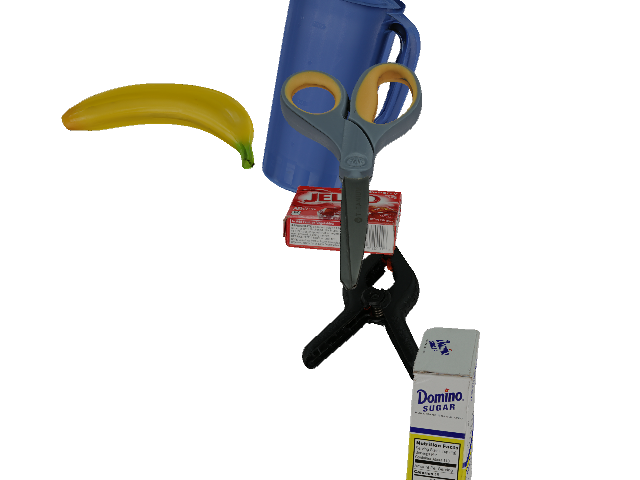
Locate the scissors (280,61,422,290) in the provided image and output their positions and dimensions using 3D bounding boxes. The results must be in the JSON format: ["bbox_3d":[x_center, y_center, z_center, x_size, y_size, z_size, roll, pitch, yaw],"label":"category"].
[{"bbox_3d":[0.004,-0.048,0.612,0.096,0.016,0.201,11,43,15],"label":"scissors"}]

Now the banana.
[{"bbox_3d":[-0.138,-0.114,0.965,0.198,0.037,0.069,12,48,21],"label":"banana"}]

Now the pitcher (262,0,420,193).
[{"bbox_3d":[0.015,-0.175,1.244,0.145,0.243,0.149,9,23,-12],"label":"pitcher"}]

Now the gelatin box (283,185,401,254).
[{"bbox_3d":[0.019,-0.018,0.866,0.089,0.030,0.073,5,23,7],"label":"gelatin box"}]

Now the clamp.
[{"bbox_3d":[0.065,0.073,1.080,0.120,0.171,0.039,15,-38,16],"label":"clamp"}]

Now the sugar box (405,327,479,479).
[{"bbox_3d":[0.083,0.158,0.748,0.048,0.176,0.093,2,14,11],"label":"sugar box"}]
